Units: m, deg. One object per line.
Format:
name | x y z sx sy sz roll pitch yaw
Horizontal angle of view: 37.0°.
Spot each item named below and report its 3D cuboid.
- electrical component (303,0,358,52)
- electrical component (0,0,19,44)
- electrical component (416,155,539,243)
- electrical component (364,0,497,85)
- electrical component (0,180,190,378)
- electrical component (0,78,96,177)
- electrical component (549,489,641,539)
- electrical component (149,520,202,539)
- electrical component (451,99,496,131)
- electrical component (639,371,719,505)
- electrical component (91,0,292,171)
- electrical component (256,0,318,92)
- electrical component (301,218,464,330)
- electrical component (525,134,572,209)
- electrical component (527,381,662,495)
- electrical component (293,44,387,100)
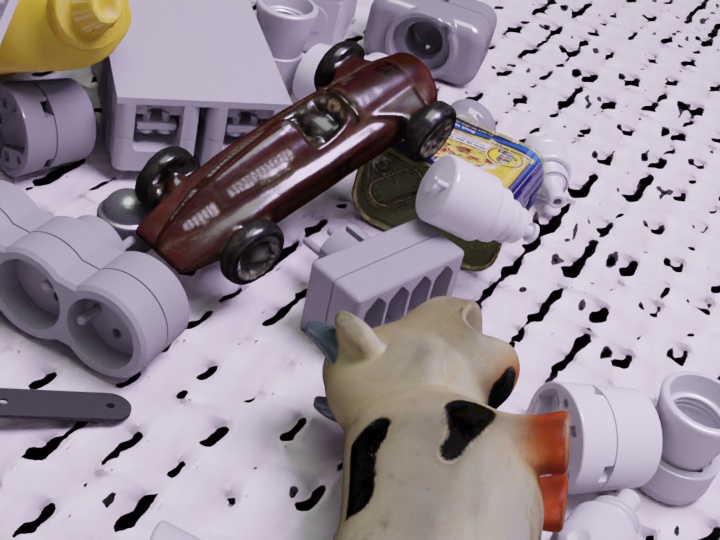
electrical component | -0.034 -0.222 0.860 0.061 0.061 0.096 17 38 3
electrical component | -0.260 -0.145 0.600 0.060 0.105 0.186 19 12 -40
electrical component | 0.068 -0.035 0.608 0.078 0.040 0.040 23 32 -25
electrical component | 0.055 -0.188 0.854 0.095 0.053 0.059 20 38 6
electrical component | -0.146 -0.004 0.553 0.138 0.052 0.073 26 37 14
electrical component | -0.191 -0.087 0.643 0.047 0.055 0.055 -19 49 -41
electrical component | 0.113 0.122 0.498 0.035 0.035 0.061 33 39 22
electrical component | -0.059 0.127 0.423 0.055 0.045 0.045 15 37 -1
electrical component | 0.067 -0.092 0.750 0.040 0.040 0.046 29 46 17
electrical component | 0.164 0.085 0.544 0.045 0.055 0.045 9 38 -7
electrical component | -0.121 -0.137 0.723 0.105 0.060 0.186 -1 40 -20
electrical component | -0.057 -0.161 0.772 0.044 0.065 0.044 10 37 -7
electrical component | 0.000 0.000 0.603 0.083 0.047 0.076 -24 50 -38
electrical component | 0.129 -0.065 0.741 0.035 0.035 0.061 6 40 -12
electrical component | 0.116 0.083 0.533 0.047 0.055 0.055 3 39 -21
electrical component | 0.005 -0.133 0.776 0.077 0.043 0.079 29 40 18
